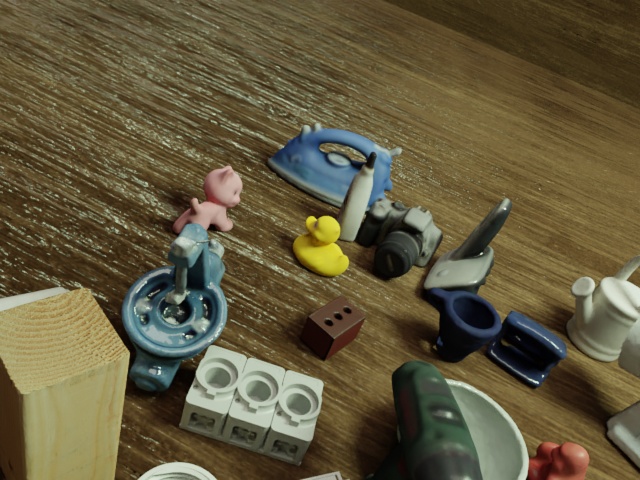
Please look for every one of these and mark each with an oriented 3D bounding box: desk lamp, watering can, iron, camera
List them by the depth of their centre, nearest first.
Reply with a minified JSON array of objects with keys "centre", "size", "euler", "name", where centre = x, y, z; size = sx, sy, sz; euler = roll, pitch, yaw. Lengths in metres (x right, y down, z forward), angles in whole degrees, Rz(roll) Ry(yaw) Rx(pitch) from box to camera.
[{"centre":[0.507,0.218,0.814],"size":[0.118,0.213,0.202],"euler":[-11,46,-35],"name":"desk lamp"},{"centre":[0.508,0.109,0.972],"size":[0.173,0.194,0.100],"euler":[-2,41,-28],"name":"watering can"},{"centre":[0.136,-0.005,1.017],"size":[0.143,0.101,0.137],"euler":[29,37,12],"name":"camera"},{"centre":[0.030,-0.161,1.132],"size":[0.258,0.141,0.119],"euler":[21,36,1],"name":"iron"}]

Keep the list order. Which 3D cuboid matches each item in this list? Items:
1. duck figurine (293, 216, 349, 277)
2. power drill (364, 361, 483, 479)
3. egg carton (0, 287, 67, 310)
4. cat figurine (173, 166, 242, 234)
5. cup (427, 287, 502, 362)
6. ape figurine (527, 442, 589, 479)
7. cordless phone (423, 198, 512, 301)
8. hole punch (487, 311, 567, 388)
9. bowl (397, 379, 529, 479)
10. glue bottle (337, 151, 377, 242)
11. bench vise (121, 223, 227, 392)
[{"centre":[0.009,0.003,0.957],"size":[0.104,0.086,0.078],"euler":[38,39,23],"name":"duck figurine"},{"centre":[0.095,0.248,0.578],"size":[0.076,0.208,0.229],"euler":[13,37,-10],"name":"power drill"},{"centre":[-0.334,0.114,0.660],"size":[0.151,0.069,0.107],"euler":[-13,48,-37],"name":"egg carton"},{"centre":[-0.173,-0.068,0.933],"size":[0.067,0.118,0.128],"euler":[31,37,14],"name":"cat figurine"},{"centre":[0.204,0.133,0.877],"size":[0.117,0.095,0.092],"euler":[33,38,17],"name":"cup"},{"centre":[0.306,0.290,0.726],"size":[0.076,0.092,0.078],"euler":[35,38,19],"name":"ape figurine"},{"centre":[0.259,0.019,0.974],"size":[0.094,0.185,0.148],"euler":[27,36,10],"name":"cordless phone"},{"centre":[0.335,0.157,0.912],"size":[0.108,0.091,0.101],"euler":[34,38,18],"name":"hole punch"},{"centre":[0.165,0.260,0.711],"size":[0.167,0.075,0.167],"euler":[13,37,-10],"name":"bowl"},{"centre":[0.069,-0.084,1.024],"size":[0.037,0.173,0.078],"euler":[13,37,-10],"name":"glue bottle"},{"centre":[-0.171,0.047,0.699],"size":[0.122,0.220,0.207],"euler":[9,37,-15],"name":"bench vise"}]
